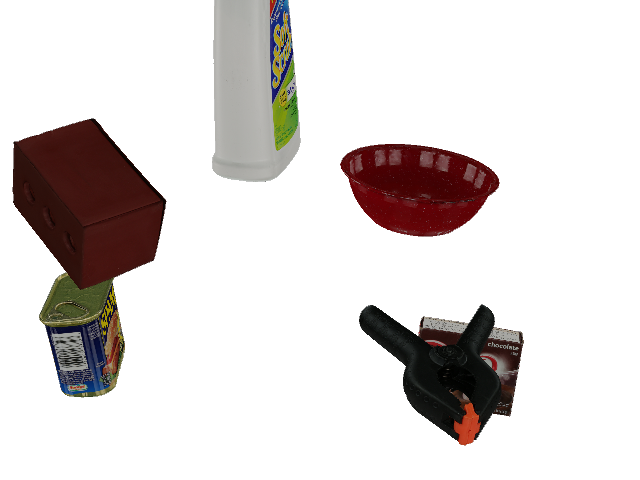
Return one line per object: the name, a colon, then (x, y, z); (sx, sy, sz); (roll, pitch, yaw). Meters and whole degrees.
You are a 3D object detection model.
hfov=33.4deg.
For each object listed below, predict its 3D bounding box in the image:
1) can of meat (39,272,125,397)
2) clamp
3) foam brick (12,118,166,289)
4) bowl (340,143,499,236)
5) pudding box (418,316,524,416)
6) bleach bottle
can of meat: (-0.219, 0.086, 0.999); (0.057, 0.084, 0.102); (-5, 25, 2)
clamp: (0.112, 0.102, 0.887); (0.120, 0.039, 0.171); (-9, 34, -13)
foam brick: (-0.132, -0.021, 0.605); (0.051, 0.053, 0.078); (-24, 57, -34)
bowl: (0.098, -0.047, 1.089); (0.162, 0.055, 0.162); (5, 24, -2)
pudding box: (0.158, 0.136, 1.162); (0.113, 0.090, 0.039); (7, 22, 5)
bleach bottle: (-0.061, -0.185, 0.937); (0.068, 0.251, 0.102); (8, 31, 16)
